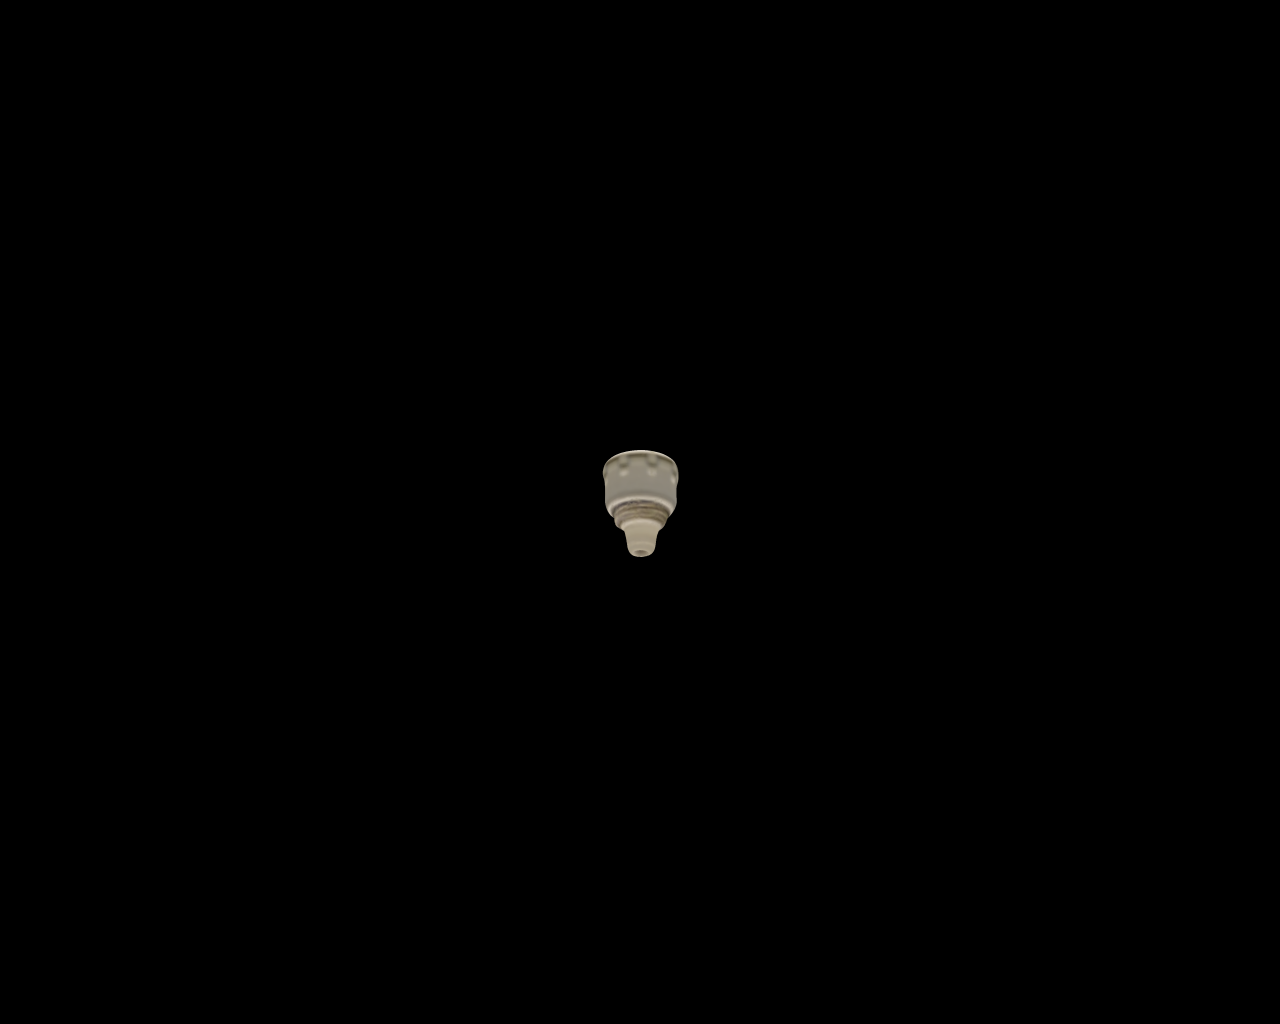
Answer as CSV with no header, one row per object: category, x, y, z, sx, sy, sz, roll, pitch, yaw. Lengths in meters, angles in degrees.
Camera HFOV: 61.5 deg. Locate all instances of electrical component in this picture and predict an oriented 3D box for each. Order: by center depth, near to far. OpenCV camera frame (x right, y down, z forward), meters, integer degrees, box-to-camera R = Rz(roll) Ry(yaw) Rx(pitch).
electrical component,0.001,-0.003,0.650,0.048,0.062,0.048,0,-23,0
